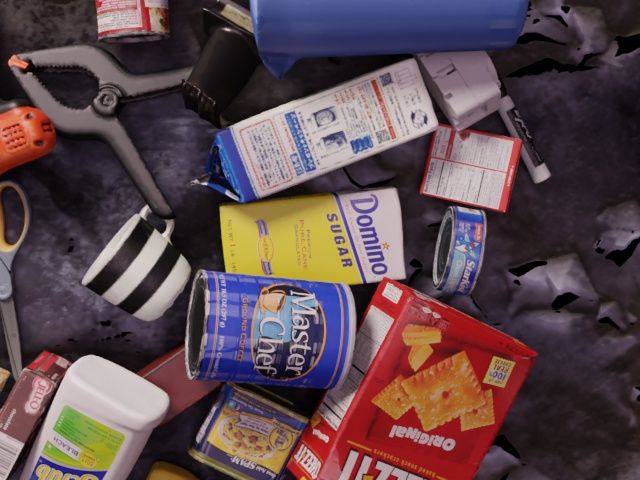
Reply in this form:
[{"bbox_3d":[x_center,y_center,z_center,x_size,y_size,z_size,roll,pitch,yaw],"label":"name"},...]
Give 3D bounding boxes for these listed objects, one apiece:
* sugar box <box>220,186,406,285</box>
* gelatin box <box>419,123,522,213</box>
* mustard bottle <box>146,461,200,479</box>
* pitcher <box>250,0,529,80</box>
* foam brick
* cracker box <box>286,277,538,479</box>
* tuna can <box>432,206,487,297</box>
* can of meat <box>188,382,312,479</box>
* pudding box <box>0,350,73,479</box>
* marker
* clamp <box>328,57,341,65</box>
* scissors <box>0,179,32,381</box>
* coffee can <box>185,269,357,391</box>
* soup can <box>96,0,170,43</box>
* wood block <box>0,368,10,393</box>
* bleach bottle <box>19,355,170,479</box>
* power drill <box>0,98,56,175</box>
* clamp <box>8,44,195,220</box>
[{"bbox_3d":[-0.007,0.001,1.051,0.176,0.048,0.093,-6,97,-2],"label":"sugar box"},{"bbox_3d":[0.149,-0.071,1.055,0.089,0.030,0.073,13,92,11],"label":"gelatin box"},{"bbox_3d":[-0.093,0.298,1.067,0.191,0.058,0.096,22,93,-6],"label":"mustard bottle"},{"bbox_3d":[0.058,-0.237,0.955,0.242,0.149,0.145,0,56,-3],"label":"pitcher"},{"bbox_3d":[-0.140,0.137,1.051,0.078,0.053,0.051,-35,97,1],"label":"foam brick"},{"bbox_3d":[0.091,0.167,1.039,0.164,0.072,0.214,26,92,-24],"label":"cracker box"},{"bbox_3d":[0.135,0.010,1.042,0.033,0.086,0.086,10,95,-4],"label":"tuna can"},{"bbox_3d":[-0.068,0.192,1.060,0.102,0.057,0.084,27,91,-7],"label":"can of meat"},{"bbox_3d":[-0.283,0.168,1.025,0.039,0.090,0.113,30,94,-4],"label":"pudding box"},{"bbox_3d":[0.196,-0.113,1.067,0.020,0.020,0.121,-29,97,-1],"label":"marker"},{"bbox_3d":[0.033,-0.258,1.033,0.120,0.039,0.171,-30,96,-4],"label":"clamp"},{"bbox_3d":[-0.329,0.039,1.047,0.096,0.016,0.202,7,95,-3],"label":"scissors"},{"bbox_3d":[-0.048,0.084,0.992,0.140,0.103,0.103,6,95,-15],"label":"coffee can"},{"bbox_3d":[-0.179,-0.240,1.004,0.068,0.068,0.102,-4,95,-4],"label":"soup can"},{"bbox_3d":[-0.390,0.208,1.022,0.090,0.090,0.206,26,93,-6],"label":"wood block"},{"bbox_3d":[-0.237,0.238,1.028,0.102,0.068,0.251,28,111,5],"label":"bleach bottle"},{"bbox_3d":[-0.354,-0.138,0.998,0.184,0.057,0.187,-18,95,15],"label":"power drill"},{"bbox_3d":[-0.200,-0.119,1.023,0.210,0.036,0.164,16,82,-4],"label":"clamp"}]
